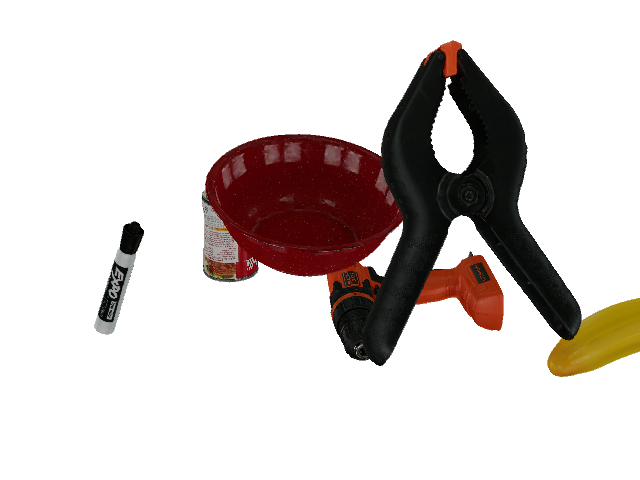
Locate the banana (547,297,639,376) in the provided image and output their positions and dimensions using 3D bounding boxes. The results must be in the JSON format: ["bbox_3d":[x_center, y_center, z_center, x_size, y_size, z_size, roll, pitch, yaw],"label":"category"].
[{"bbox_3d":[0.255,0.065,0.764,0.197,0.037,0.069,-1,33,-2],"label":"banana"}]

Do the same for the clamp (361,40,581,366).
[{"bbox_3d":[0.065,-0.015,0.567,0.120,0.171,0.039,-15,0,-17],"label":"clamp"}]

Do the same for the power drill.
[{"bbox_3d":[0.104,0.070,1.186,0.187,0.057,0.184,-3,28,-5],"label":"power drill"}]

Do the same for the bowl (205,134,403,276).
[{"bbox_3d":[-0.011,-0.020,0.851,0.162,0.055,0.162,3,36,-3],"label":"bowl"}]

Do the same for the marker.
[{"bbox_3d":[-0.182,0.034,0.969,0.020,0.121,0.020,17,30,-10],"label":"marker"}]

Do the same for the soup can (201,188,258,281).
[{"bbox_3d":[-0.110,-0.010,1.290,0.068,0.102,0.068,1,25,0],"label":"soup can"}]
